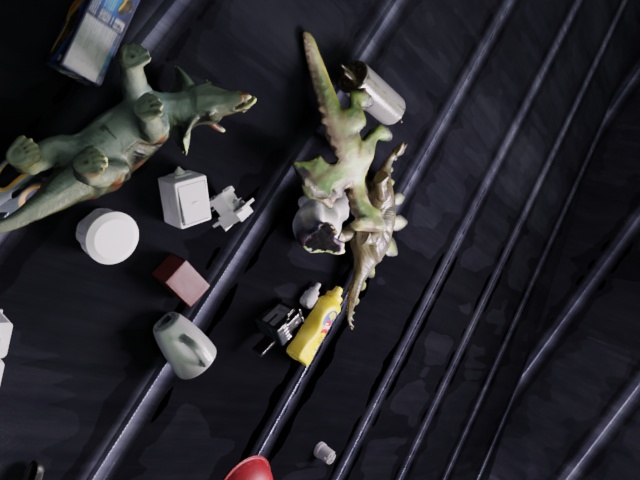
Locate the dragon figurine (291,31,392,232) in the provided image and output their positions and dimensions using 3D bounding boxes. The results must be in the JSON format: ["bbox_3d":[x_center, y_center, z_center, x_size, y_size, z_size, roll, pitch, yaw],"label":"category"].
[{"bbox_3d":[0.027,-0.183,1.018,0.121,0.404,0.248,-15,32,41],"label":"dragon figurine"}]

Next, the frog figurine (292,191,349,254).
[{"bbox_3d":[0.003,-0.056,1.108,0.121,0.163,0.135,-25,-46,28],"label":"frog figurine"}]
